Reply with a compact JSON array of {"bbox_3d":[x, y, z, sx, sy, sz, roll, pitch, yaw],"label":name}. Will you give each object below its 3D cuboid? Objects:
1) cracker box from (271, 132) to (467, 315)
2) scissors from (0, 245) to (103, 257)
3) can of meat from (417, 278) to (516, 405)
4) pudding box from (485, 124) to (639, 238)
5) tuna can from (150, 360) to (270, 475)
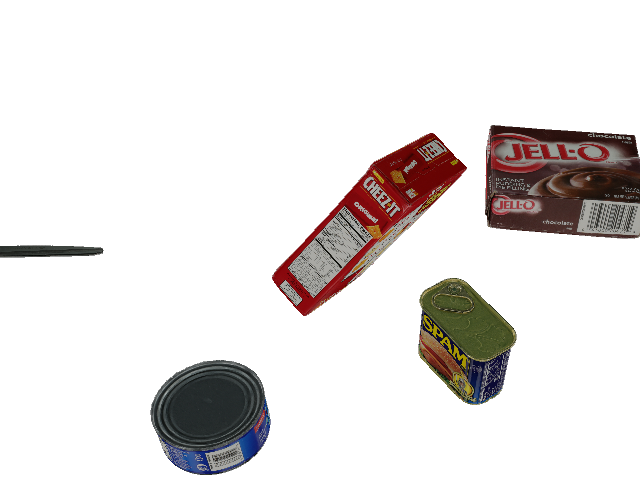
[{"bbox_3d":[0.056,-0.022,1.271,0.214,0.072,0.163,-48,-9,34],"label":"cracker box"},{"bbox_3d":[-0.289,0.016,0.873,0.202,0.016,0.096,5,23,5],"label":"scissors"},{"bbox_3d":[0.142,0.102,1.059,0.057,0.084,0.102,-27,52,-22],"label":"can of meat"},{"bbox_3d":[0.180,-0.045,0.793,0.113,0.039,0.090,6,40,3],"label":"pudding box"},{"bbox_3d":[-0.081,0.132,0.796,0.086,0.034,0.086,-6,40,5],"label":"tuna can"}]
